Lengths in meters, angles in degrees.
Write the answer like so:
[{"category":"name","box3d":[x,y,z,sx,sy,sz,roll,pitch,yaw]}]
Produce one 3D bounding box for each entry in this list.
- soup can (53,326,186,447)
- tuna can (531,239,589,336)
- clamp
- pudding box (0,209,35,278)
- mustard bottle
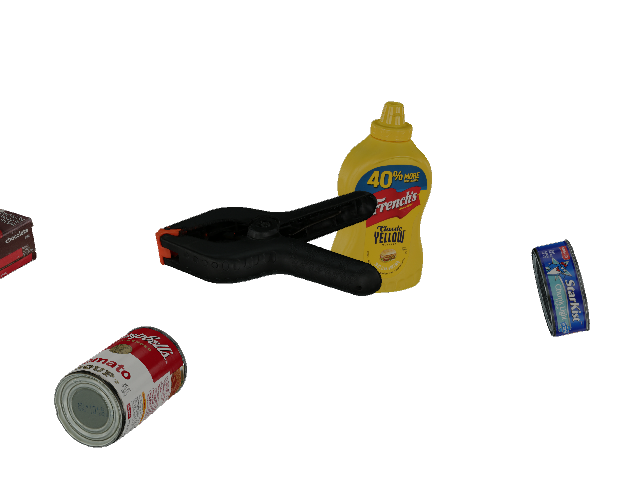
[{"category":"soup can","box3d":[-0.166,0.121,0.890,0.069,0.068,0.102,0,16,23]},{"category":"tuna can","box3d":[0.219,0.044,0.977,0.034,0.086,0.086,-13,-1,6]},{"category":"clamp","box3d":[-0.033,-0.003,0.800,0.171,0.039,0.120,5,28,8]},{"category":"pudding box","box3d":[-0.275,0.004,0.762,0.114,0.039,0.089,13,30,28]},{"category":"mustard bottle","box3d":[0.063,-0.044,1.070,0.096,0.192,0.058,-2,22,-19]}]
